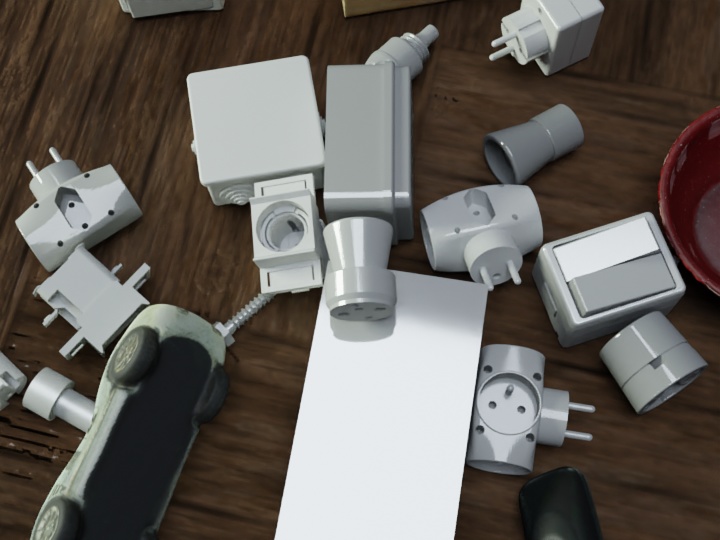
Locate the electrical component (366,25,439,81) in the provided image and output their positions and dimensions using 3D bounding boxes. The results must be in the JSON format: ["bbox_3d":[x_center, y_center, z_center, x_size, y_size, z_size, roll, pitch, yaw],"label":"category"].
[{"bbox_3d":[0.034,-0.160,0.802,0.035,0.035,0.061,42,74,15],"label":"electrical component"}]

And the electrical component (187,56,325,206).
[{"bbox_3d":[-0.073,-0.098,0.775,0.100,0.048,0.099,-10,70,-2],"label":"electrical component"}]

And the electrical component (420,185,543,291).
[{"bbox_3d":[0.088,-0.017,0.736,0.077,0.043,0.079,-13,47,-3],"label":"electrical component"}]

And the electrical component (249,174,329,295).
[{"bbox_3d":[-0.046,-0.020,0.738,0.042,0.063,0.081,-8,71,8],"label":"electrical component"}]

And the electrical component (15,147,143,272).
[{"bbox_3d":[-0.208,-0.051,0.763,0.077,0.043,0.079,-33,78,-10],"label":"electrical component"}]

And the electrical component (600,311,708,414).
[{"bbox_3d":[0.192,0.060,0.709,0.055,0.055,0.047,-30,69,-9],"label":"electrical component"}]

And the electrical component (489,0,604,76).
[{"bbox_3d":[0.129,-0.175,0.788,0.077,0.065,0.047,-27,72,-8],"label":"electrical component"}]

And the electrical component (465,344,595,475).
[{"bbox_3d":[0.113,0.094,0.703,0.079,0.044,0.077,8,71,5],"label":"electrical component"}]

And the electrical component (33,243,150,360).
[{"bbox_3d":[-0.182,0.020,0.731,0.064,0.042,0.081,43,75,-3],"label":"electrical component"}]

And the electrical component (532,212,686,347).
[{"bbox_3d":[0.173,0.004,0.725,0.096,0.061,0.061,-17,71,-5],"label":"electrical component"}]

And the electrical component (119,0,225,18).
[{"bbox_3d":[-0.140,-0.232,0.819,0.096,0.061,0.061,-1,70,1],"label":"electrical component"}]

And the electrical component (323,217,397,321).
[{"bbox_3d":[0.000,0.000,0.674,0.045,0.045,0.055,-3,71,1],"label":"electrical component"}]

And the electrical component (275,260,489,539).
[{"bbox_3d":[0.016,0.098,0.696,0.105,0.060,0.186,9,71,5],"label":"electrical component"}]

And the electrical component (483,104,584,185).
[{"bbox_3d":[0.127,-0.091,0.772,0.065,0.044,0.044,-28,72,-13],"label":"electrical component"}]

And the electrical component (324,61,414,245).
[{"bbox_3d":[0.008,-0.080,0.751,0.057,0.078,0.113,-1,70,4],"label":"electrical component"}]

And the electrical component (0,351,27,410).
[{"bbox_3d":[-0.254,0.069,0.726,0.046,0.040,0.040,40,76,8],"label":"electrical component"}]
